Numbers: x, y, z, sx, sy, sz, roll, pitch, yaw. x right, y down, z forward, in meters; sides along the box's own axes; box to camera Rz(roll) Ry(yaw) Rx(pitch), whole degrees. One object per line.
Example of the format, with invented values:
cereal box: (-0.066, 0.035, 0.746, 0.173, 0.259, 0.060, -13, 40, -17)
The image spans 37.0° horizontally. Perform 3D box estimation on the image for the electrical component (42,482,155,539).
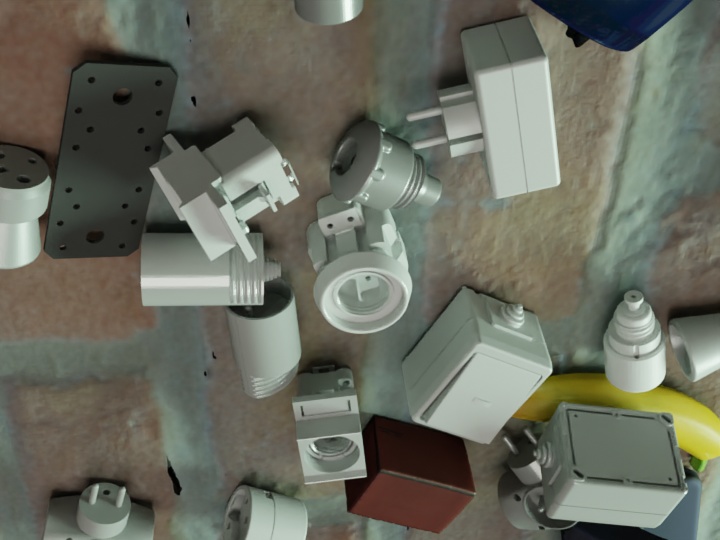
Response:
electrical component: (-0.188, 0.182, 0.782, 0.077, 0.044, 0.079, 10, 128, -15)

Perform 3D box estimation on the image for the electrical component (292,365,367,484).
electrical component: (-0.021, 0.102, 0.722, 0.042, 0.063, 0.081, -7, 131, -2)

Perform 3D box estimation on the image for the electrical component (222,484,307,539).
electrical component: (-0.070, 0.191, 0.798, 0.047, 0.055, 0.055, 16, 127, -24)

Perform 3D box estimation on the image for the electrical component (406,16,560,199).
electrical component: (0.064, -0.083, 0.584, 0.076, 0.047, 0.083, -12, 131, 4)

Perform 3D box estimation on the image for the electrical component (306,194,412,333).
electrical component: (0.000, 0.000, 0.641, 0.058, 0.057, 0.078, -18, 130, 9)

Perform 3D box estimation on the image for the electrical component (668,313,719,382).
electrical component: (0.246, 0.044, 0.720, 0.065, 0.044, 0.044, -18, 130, 2)

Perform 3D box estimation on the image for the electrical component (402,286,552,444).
electrical component: (0.079, 0.061, 0.700, 0.062, 0.061, 0.096, 21, 125, -22)

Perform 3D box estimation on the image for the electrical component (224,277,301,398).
electrical component: (-0.060, 0.046, 0.682, 0.043, 0.043, 0.081, -6, 131, -2)

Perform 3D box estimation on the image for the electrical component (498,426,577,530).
electrical component: (0.134, 0.146, 0.787, 0.077, 0.044, 0.079, -27, 109, 33)

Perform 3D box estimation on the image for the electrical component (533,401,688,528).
electrical component: (0.160, 0.133, 0.723, 0.096, 0.061, 0.061, 7, 139, -7)

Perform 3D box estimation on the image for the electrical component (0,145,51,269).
electrical component: (-0.197, -0.035, 0.596, 0.045, 0.045, 0.055, 10, 128, -15)

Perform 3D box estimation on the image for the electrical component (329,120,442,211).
electrical component: (0.017, -0.053, 0.607, 0.062, 0.048, 0.048, 20, 126, -30)

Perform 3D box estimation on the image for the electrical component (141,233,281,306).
electrical component: (-0.088, 0.000, 0.639, 0.081, 0.043, 0.043, 0, 130, -7)

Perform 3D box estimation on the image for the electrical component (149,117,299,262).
electrical component: (-0.071, -0.047, 0.585, 0.064, 0.081, 0.042, -33, 136, -10)

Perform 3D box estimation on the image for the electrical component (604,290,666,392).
electrical component: (0.182, 0.046, 0.713, 0.040, 0.040, 0.078, -11, 130, 3)

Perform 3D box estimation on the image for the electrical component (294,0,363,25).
electrical component: (-0.016, -0.153, 0.521, 0.044, 0.044, 0.065, -5, 136, -2)
